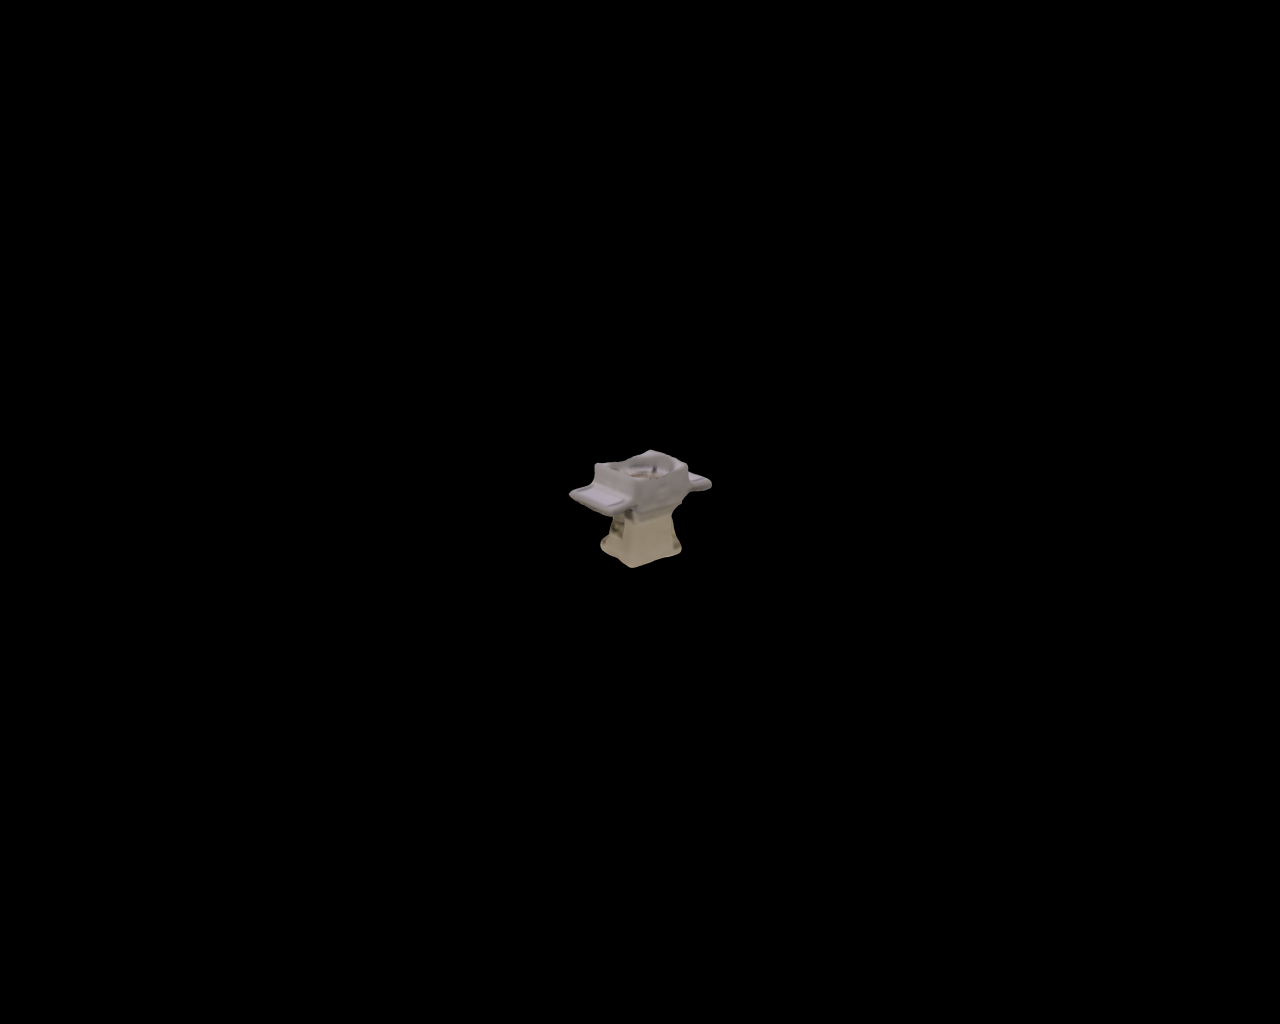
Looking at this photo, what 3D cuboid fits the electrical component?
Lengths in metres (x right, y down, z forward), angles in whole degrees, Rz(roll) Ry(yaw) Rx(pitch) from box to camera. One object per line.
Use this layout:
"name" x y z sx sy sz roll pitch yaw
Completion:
"electrical component" 0.001 -0.003 0.650 0.081 0.063 0.042 -16 27 -34
